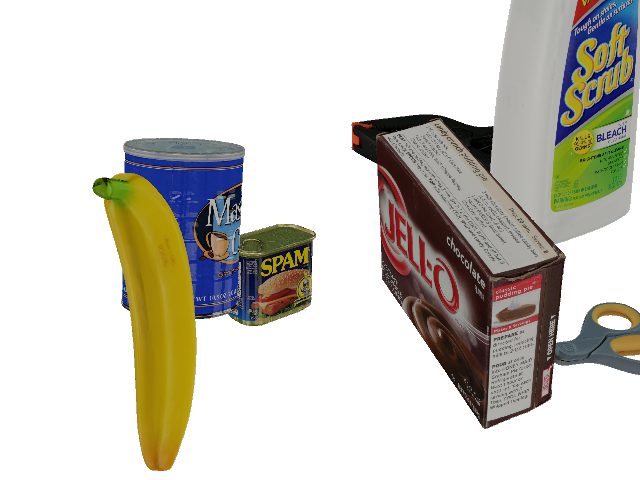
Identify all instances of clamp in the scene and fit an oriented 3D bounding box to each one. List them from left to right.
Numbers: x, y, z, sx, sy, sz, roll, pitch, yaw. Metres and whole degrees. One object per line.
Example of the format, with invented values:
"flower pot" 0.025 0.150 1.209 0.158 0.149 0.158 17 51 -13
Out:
"clamp" 0.133 -0.085 0.966 0.210 0.036 0.164 14 35 23

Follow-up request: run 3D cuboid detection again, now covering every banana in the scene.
"banana" -0.099 0.038 0.611 0.037 0.198 0.069 7 33 23

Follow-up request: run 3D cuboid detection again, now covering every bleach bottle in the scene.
"bleach bottle" 0.154 -0.126 0.668 0.102 0.251 0.068 -18 32 -24

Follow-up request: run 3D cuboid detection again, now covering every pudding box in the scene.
"pudding box" 0.063 0.012 0.478 0.039 0.090 0.114 -19 42 -15

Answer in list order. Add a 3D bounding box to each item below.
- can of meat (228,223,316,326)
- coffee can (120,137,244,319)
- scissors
"can of meat" -0.054 0.036 1.141 0.101 0.084 0.058 -17 26 -42
"coffee can" -0.119 -0.013 0.921 0.103 0.140 0.103 3 12 -1
"scissors" 0.201 0.081 0.875 0.201 0.016 0.096 3 31 -11
